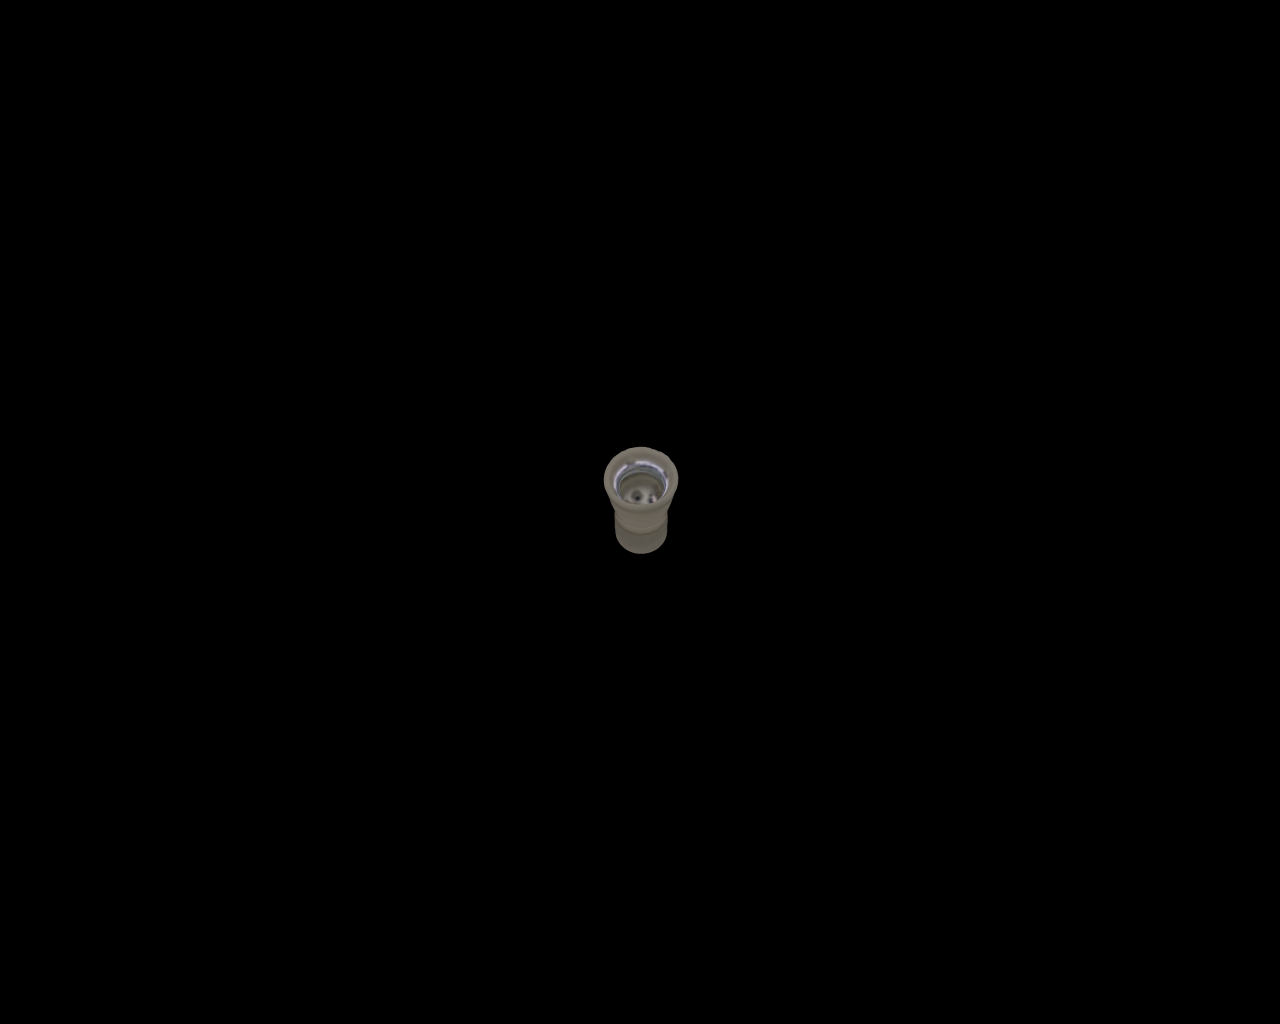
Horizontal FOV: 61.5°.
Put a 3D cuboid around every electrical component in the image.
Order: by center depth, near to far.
[{"bbox_3d":[0.001,-0.003,0.650,0.044,0.044,0.065,0,-35,0],"label":"electrical component"}]
